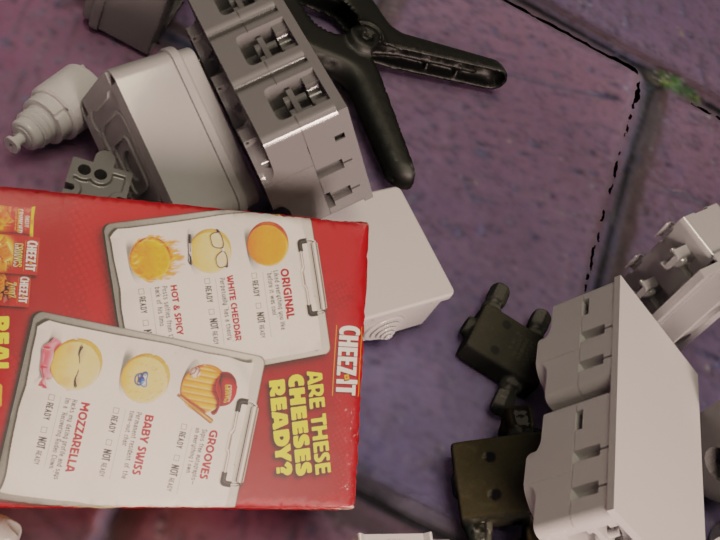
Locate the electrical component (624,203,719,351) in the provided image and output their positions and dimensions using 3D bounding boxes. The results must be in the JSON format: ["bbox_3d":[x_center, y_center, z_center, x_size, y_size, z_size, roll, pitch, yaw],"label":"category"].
[{"bbox_3d":[0.224,0.013,0.759,0.079,0.121,0.063,-20,67,-32],"label":"electrical component"}]

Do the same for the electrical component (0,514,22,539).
[{"bbox_3d":[-0.209,0.137,0.553,0.061,0.035,0.035,21,54,-8],"label":"electrical component"}]

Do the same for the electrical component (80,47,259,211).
[{"bbox_3d":[-0.120,-0.075,0.679,0.057,0.078,0.113,-26,92,-30],"label":"electrical component"}]

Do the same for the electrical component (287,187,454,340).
[{"bbox_3d":[0.000,0.000,0.718,0.100,0.048,0.099,-14,66,-29],"label":"electrical component"}]

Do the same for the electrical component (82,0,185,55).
[{"bbox_3d":[-0.142,-0.229,0.764,0.056,0.108,0.108,28,53,-8],"label":"electrical component"}]

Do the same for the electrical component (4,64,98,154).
[{"bbox_3d":[-0.200,-0.102,0.702,0.040,0.040,0.078,39,54,3],"label":"electrical component"}]

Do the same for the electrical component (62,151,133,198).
[{"bbox_3d":[-0.167,-0.032,0.662,0.048,0.055,0.066,16,55,-13],"label":"electrical component"}]

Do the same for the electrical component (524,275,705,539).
[{"bbox_3d":[0.161,0.110,0.671,0.105,0.060,0.186,47,36,-26],"label":"electrical component"}]

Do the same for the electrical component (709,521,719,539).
[{"bbox_3d":[0.273,0.178,0.707,0.138,0.073,0.052,-26,73,-33],"label":"electrical component"}]

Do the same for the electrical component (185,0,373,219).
[{"bbox_3d":[-0.056,-0.110,0.686,0.062,0.089,0.150,-25,56,-4],"label":"electrical component"}]

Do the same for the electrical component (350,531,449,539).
[{"bbox_3d":[0.016,0.211,0.584,0.079,0.063,0.121,4,58,-20],"label":"electrical component"}]
